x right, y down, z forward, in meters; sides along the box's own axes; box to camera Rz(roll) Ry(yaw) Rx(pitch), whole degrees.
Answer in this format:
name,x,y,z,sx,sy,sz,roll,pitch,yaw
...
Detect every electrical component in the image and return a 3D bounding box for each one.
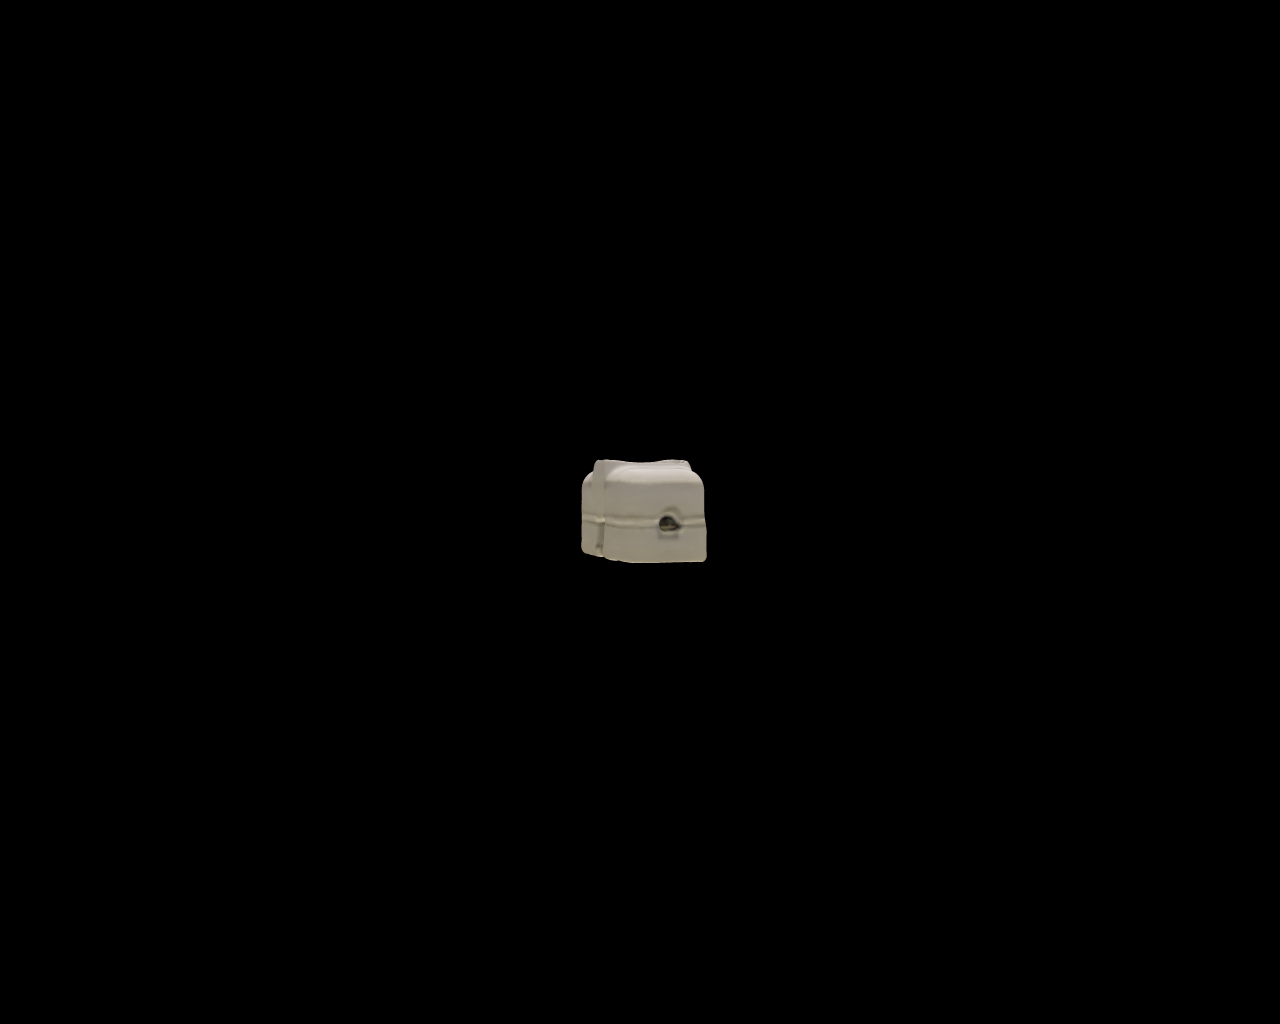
name,x,y,z,sx,sy,sz,roll,pitch,yaw
electrical component,0.001,-0.003,0.650,0.054,0.059,0.095,-1,3,-19
